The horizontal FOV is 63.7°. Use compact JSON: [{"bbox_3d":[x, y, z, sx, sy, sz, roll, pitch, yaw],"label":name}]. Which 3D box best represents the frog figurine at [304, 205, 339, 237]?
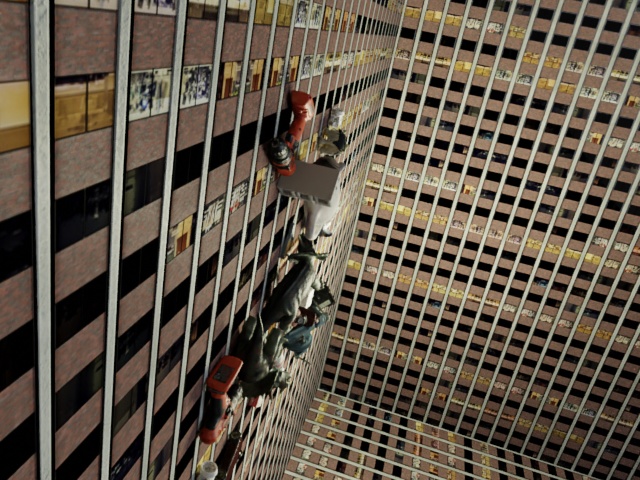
[{"bbox_3d":[0.006,-0.093,1.848,0.122,0.159,0.137,3,2,24],"label":"frog figurine"}]

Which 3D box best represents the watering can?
[{"bbox_3d":[0.017,-0.166,1.550,0.104,0.355,0.219,14,-34,9],"label":"watering can"}]
